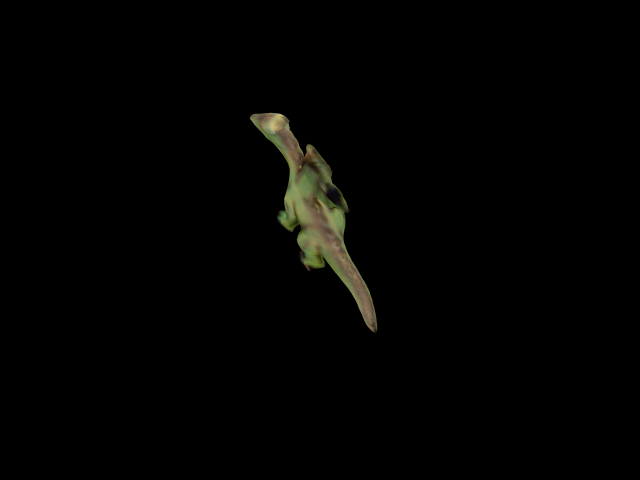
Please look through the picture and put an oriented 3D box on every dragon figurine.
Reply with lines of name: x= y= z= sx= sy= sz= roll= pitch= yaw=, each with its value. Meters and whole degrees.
dragon figurine: x=0.003 y=-0.043 z=0.850 sx=0.123 sy=0.414 sz=0.239 roll=-30 pitch=-15 yaw=-8
